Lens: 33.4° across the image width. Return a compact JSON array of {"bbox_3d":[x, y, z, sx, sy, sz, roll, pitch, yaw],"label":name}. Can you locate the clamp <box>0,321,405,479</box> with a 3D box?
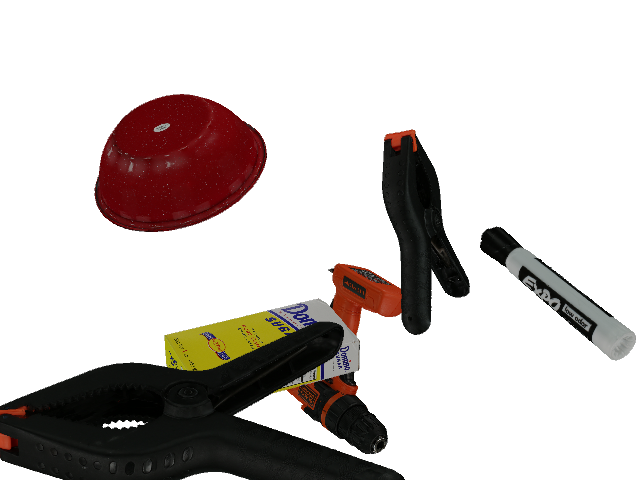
[{"bbox_3d":[-0.067,0.091,0.576,0.210,0.036,0.164,1,24,-5],"label":"clamp"}]

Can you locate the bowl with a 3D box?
[{"bbox_3d":[-0.132,-0.081,0.945,0.162,0.055,0.162,-9,42,8],"label":"bowl"}]

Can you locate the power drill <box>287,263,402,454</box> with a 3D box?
[{"bbox_3d":[0.039,0.135,1.251,0.057,0.188,0.185,13,13,-42],"label":"power drill"}]

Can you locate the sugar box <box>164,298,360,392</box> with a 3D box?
[{"bbox_3d":[-0.058,0.112,1.071,0.176,0.048,0.093,-15,32,-22],"label":"sugar box"}]

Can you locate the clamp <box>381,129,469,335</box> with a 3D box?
[{"bbox_3d":[0.083,-0.006,0.918,0.039,0.171,0.120,-13,17,24],"label":"clamp"}]

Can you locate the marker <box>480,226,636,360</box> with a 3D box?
[{"bbox_3d":[0.133,0.027,0.617,0.020,0.020,0.121,0,30,-35],"label":"marker"}]
